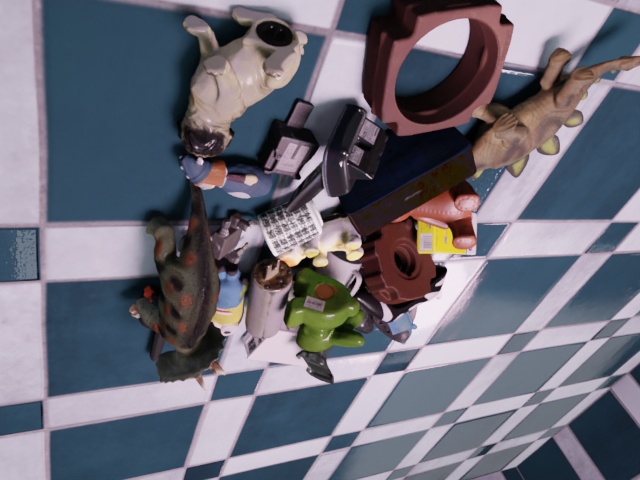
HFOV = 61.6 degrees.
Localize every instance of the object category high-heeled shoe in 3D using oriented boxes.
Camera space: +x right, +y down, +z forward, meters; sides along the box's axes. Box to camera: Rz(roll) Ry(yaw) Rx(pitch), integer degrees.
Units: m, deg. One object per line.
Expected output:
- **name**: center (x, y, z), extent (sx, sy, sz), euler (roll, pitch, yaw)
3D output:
- **high-heeled shoe**: center (0.178, 0.098, 1.136), extent (0.145, 0.086, 0.248), euler (-49, 148, 18)

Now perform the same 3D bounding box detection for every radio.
- **radio**: center (0.134, -0.119, 0.918), extent (0.230, 0.131, 0.073), euler (-29, 141, 3)

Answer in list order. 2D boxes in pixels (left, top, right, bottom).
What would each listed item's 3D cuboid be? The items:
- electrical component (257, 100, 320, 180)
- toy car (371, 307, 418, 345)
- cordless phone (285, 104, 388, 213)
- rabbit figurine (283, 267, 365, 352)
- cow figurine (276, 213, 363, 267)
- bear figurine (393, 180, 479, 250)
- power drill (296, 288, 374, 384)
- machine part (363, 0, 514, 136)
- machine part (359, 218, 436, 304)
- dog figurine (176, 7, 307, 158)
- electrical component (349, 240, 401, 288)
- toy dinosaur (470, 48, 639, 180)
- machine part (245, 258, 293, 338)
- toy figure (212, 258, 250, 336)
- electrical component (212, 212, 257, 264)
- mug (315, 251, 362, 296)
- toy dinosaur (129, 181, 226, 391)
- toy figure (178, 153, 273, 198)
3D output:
- **electrical component**: center (-0.041, -0.157, 0.849), extent (0.075, 0.048, 0.119), euler (10, 130, -37)
- **toy car**: center (0.180, 0.167, 1.297), extent (0.103, 0.109, 0.161), euler (-41, 132, -18)
- **cordless phone**: center (0.014, -0.120, 0.881), extent (0.088, 0.146, 0.184), euler (35, 141, -17)
- **rabbit figurine**: center (0.008, 0.152, 1.041), extent (0.159, 0.121, 0.170), euler (9, 136, -4)
- **cow figurine**: center (-0.004, -0.004, 1.016), extent (0.167, 0.098, 0.068), euler (-10, 148, 11)
- **bear figurine**: center (0.178, -0.059, 0.973), extent (0.196, 0.132, 0.120), euler (-1, 123, 3)
- **power drill**: center (0.043, 0.215, 1.213), extent (0.207, 0.086, 0.231), euler (-53, 139, -24)
- **machine part**: center (0.172, -0.268, 0.811), extent (0.201, 0.087, 0.201), euler (-14, 138, -15)
- **machine part**: center (0.159, 0.043, 1.078), extent (0.179, 0.179, 0.056), euler (8, 163, -35)
- **dog figurine**: center (-0.109, -0.202, 0.739), extent (0.172, 0.121, 0.190), euler (-7, 151, -18)
- **electrical component**: center (0.117, 0.059, 1.165), extent (0.134, 0.058, 0.115), euler (8, 132, -34)
- **toy dinosaur**: center (0.347, -0.190, 0.980), extent (0.471, 0.105, 0.198), euler (-27, 147, 19)
- **machine part**: center (-0.101, 0.116, 1.036), extent (0.079, 0.079, 0.243), euler (-9, 142, -20)
- **toy figure**: center (-0.180, 0.109, 1.041), extent (0.089, 0.082, 0.180), euler (-46, 152, -48)
- **electrical component**: center (-0.153, -0.002, 0.944), extent (0.102, 0.045, 0.078), euler (-63, 171, 31)
- **mug**: center (0.037, 0.075, 1.086), extent (0.081, 0.110, 0.107), euler (-5, 129, -48)
- **toy dinosaur**: center (-0.218, 0.092, 0.894), extent (0.131, 0.192, 0.404), euler (-20, 139, -38)
- **toy figure**: center (-0.148, -0.100, 0.837), extent (0.154, 0.058, 0.064), euler (6, 157, -37)
